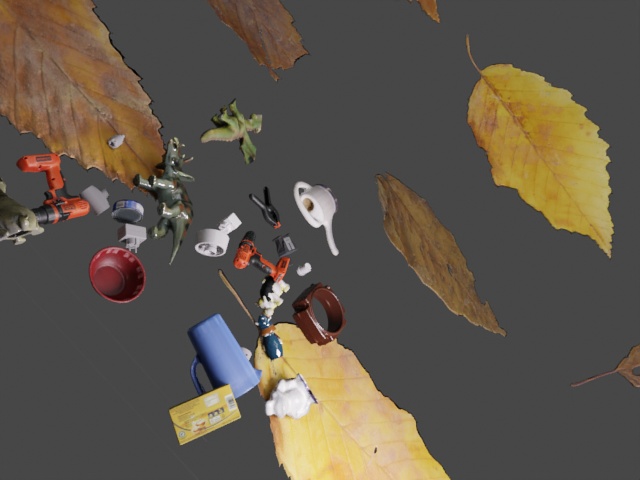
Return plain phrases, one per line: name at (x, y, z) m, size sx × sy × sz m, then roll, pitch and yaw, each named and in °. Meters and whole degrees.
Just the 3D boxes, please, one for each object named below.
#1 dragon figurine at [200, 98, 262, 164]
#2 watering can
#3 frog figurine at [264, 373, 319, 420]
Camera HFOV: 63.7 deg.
dragon figurine at (-0.325, -0.408, 2.028) m, size 0.239 × 0.121 × 0.420 m, roll 52°, pitch 36°, yaw -26°
watering can at (0.007, -0.112, 2.218) m, size 0.347 × 0.102 × 0.228 m, roll 56°, pitch 34°, yaw -4°
frog figurine at (-0.106, 0.519, 1.658) m, size 0.161 × 0.122 × 0.136 m, roll -29°, pitch 100°, yaw -20°
